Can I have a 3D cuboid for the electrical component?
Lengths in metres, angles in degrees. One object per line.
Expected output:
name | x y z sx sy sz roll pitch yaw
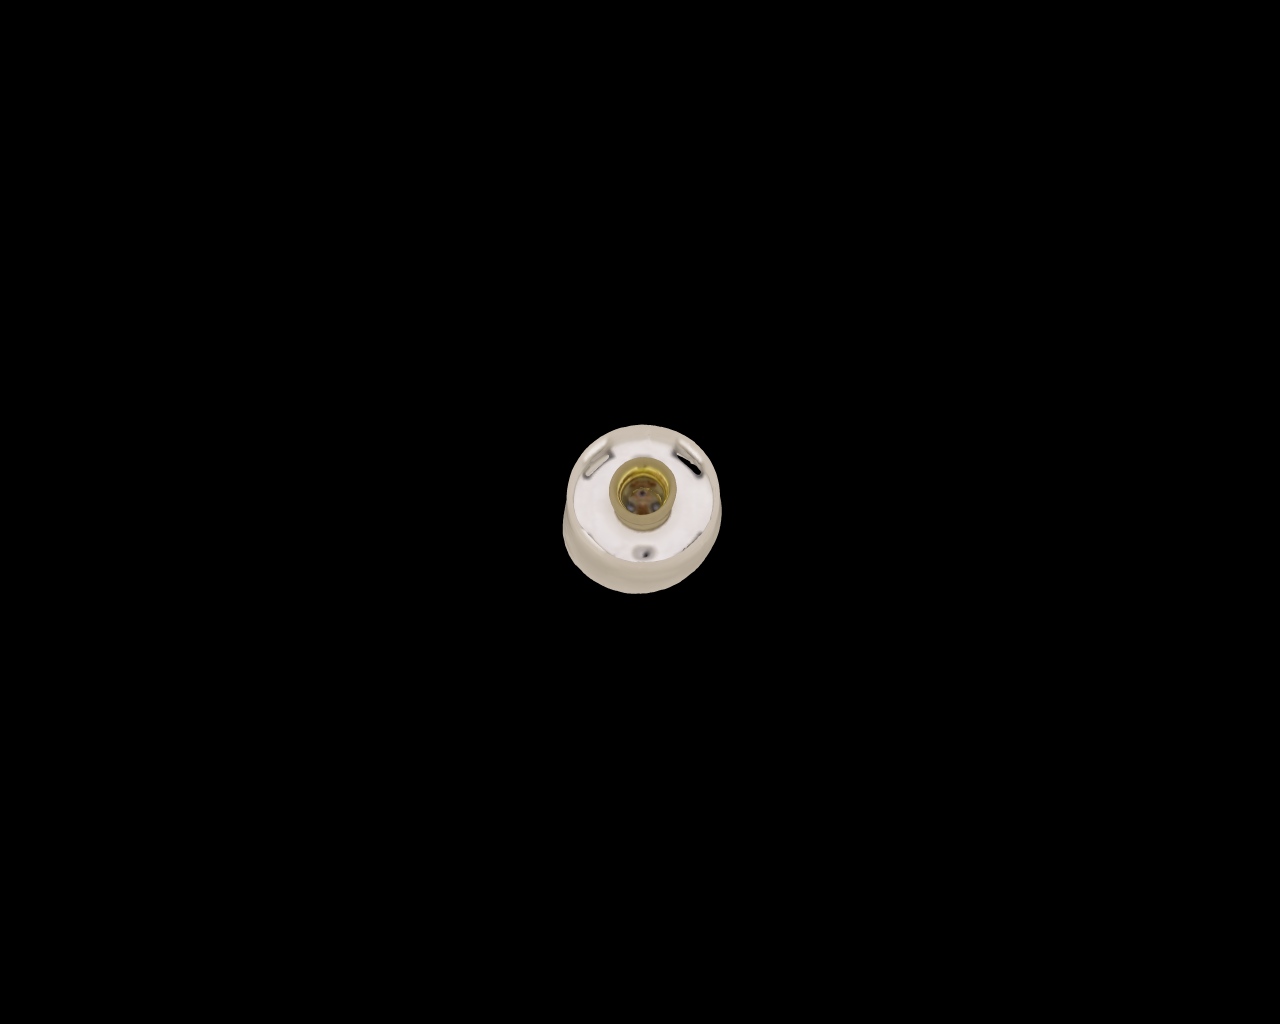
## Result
electrical component | 0.001 -0.003 0.650 0.099 0.099 0.064 0 -23 0
